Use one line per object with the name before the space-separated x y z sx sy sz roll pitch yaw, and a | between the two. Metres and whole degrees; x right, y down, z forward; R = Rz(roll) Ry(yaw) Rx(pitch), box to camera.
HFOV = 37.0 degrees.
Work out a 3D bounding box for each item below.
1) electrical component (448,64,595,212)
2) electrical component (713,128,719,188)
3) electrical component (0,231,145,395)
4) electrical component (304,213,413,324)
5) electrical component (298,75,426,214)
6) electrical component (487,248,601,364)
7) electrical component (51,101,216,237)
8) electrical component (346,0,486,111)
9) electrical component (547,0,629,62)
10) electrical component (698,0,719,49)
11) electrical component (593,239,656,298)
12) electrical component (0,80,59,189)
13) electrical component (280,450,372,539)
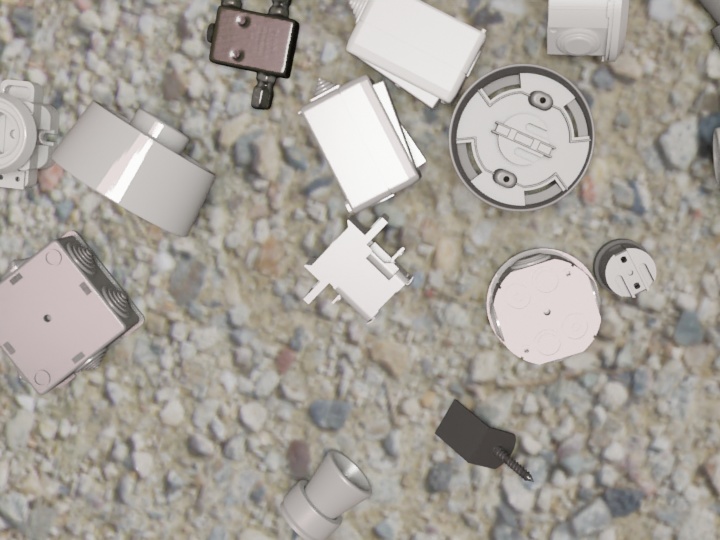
electrical component | 0.111 -0.090 0.740 0.099 0.064 0.099 1 96 5
electrical component | 0.266 -0.076 0.708 0.060 0.108 0.108 -5 96 12
electrical component | -0.223 0.032 0.793 0.100 0.048 0.099 -38 94 6
electrical component | 0.000 0.000 0.772 0.064 0.042 0.081 44 99 -2
electrical component | 0.002 -0.095 0.751 0.061 0.061 0.096 -27 93 7
electrical component | 0.130 0.026 0.757 0.080 0.051 0.080 1 96 5
electrical component | -0.151 -0.076 0.747 0.108 0.108 0.060 32 92 1
electrical component | 0.032 -0.155 0.742 0.096 0.061 0.061 27 98 2
electrical component | 0.153 -0.180 0.719 0.051 0.080 0.080 3 97 10
electrical component | 0.255 -0.178 0.726 0.045 0.045 0.055 -27 93 8
electrical component | 0.186 0.000 0.752 0.040 0.046 0.040 1 96 5
electrical component | -0.255 -0.098 0.777 0.058 0.057 0.078 7 97 5
electrical component | -0.025 0.167 0.791 0.045 0.045 0.055 44 99 0
